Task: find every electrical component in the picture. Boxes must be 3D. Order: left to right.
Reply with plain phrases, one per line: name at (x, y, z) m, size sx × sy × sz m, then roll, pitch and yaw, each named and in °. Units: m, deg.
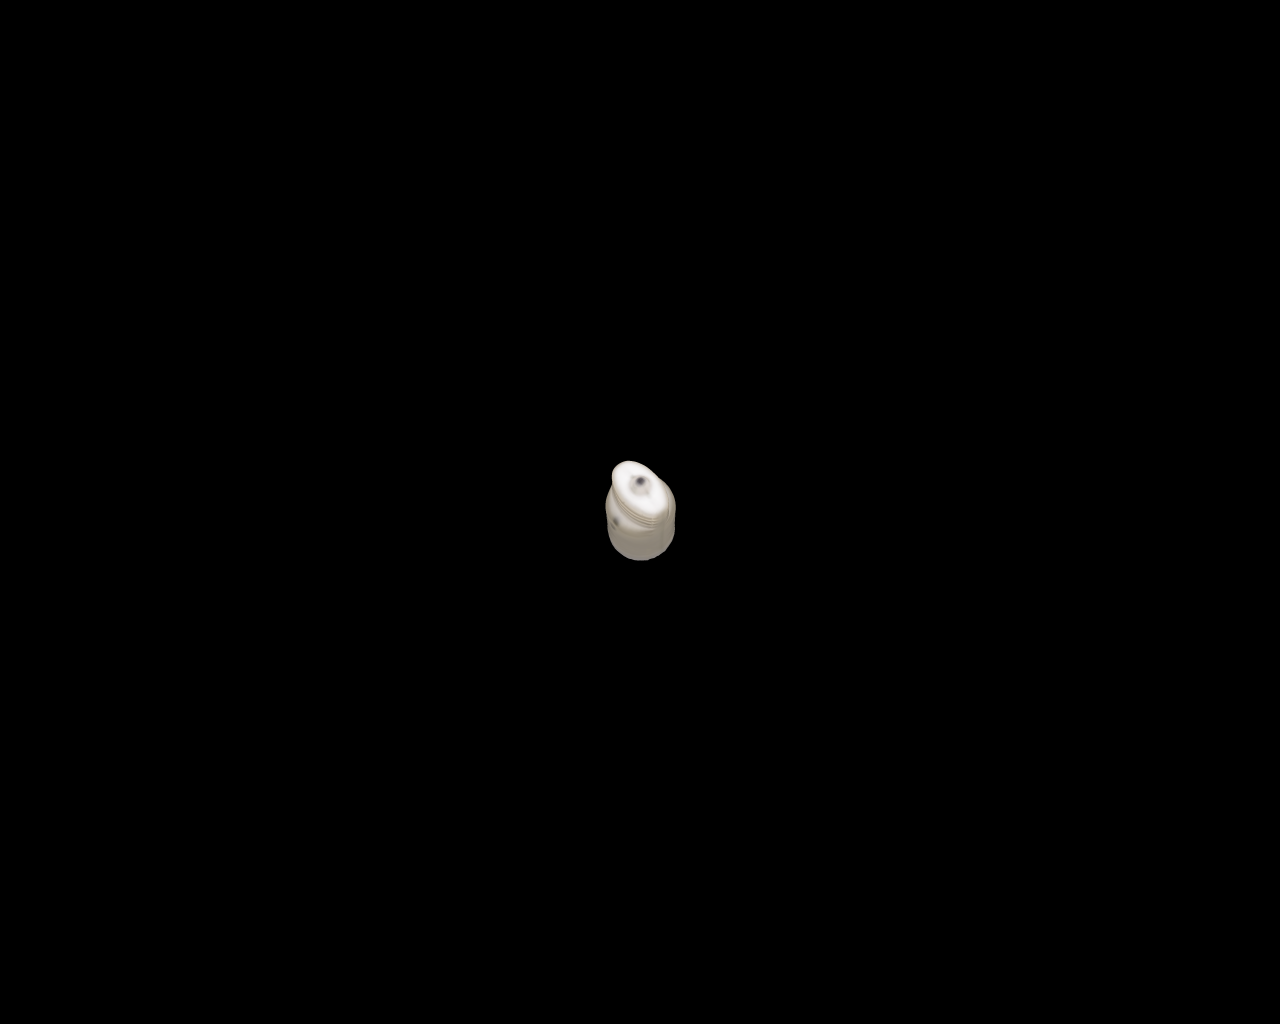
electrical component at (0.001, -0.003, 0.650) m, size 0.043 × 0.043 × 0.080 m, roll 0°, pitch -24°, yaw 0°
